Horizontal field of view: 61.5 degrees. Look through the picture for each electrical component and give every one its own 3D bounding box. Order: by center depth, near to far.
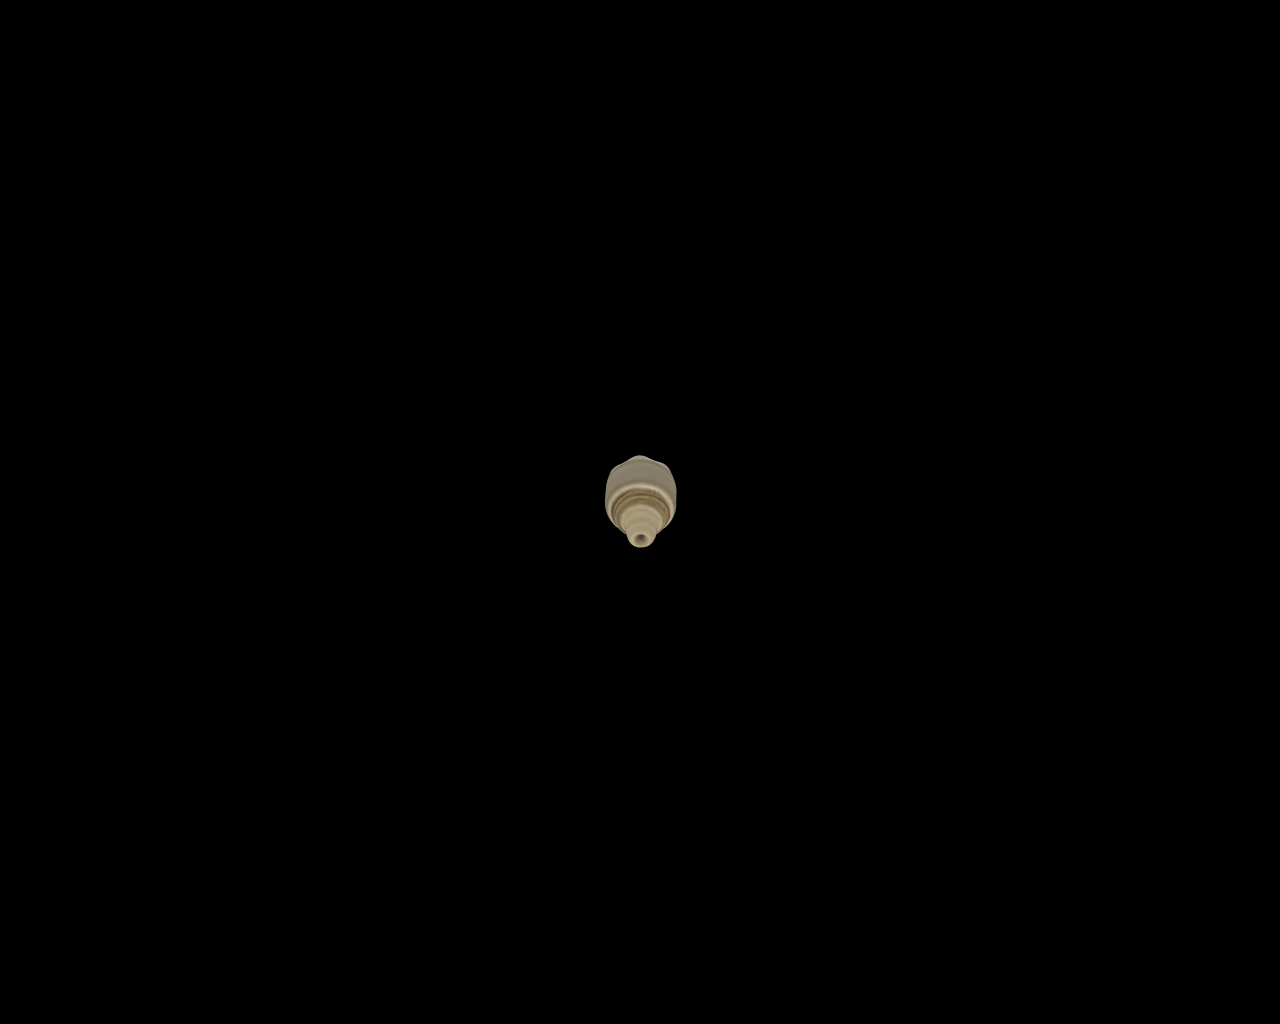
[{"bbox_3d":[0.001,-0.003,0.650,0.043,0.043,0.062,0,39,0],"label":"electrical component"}]
